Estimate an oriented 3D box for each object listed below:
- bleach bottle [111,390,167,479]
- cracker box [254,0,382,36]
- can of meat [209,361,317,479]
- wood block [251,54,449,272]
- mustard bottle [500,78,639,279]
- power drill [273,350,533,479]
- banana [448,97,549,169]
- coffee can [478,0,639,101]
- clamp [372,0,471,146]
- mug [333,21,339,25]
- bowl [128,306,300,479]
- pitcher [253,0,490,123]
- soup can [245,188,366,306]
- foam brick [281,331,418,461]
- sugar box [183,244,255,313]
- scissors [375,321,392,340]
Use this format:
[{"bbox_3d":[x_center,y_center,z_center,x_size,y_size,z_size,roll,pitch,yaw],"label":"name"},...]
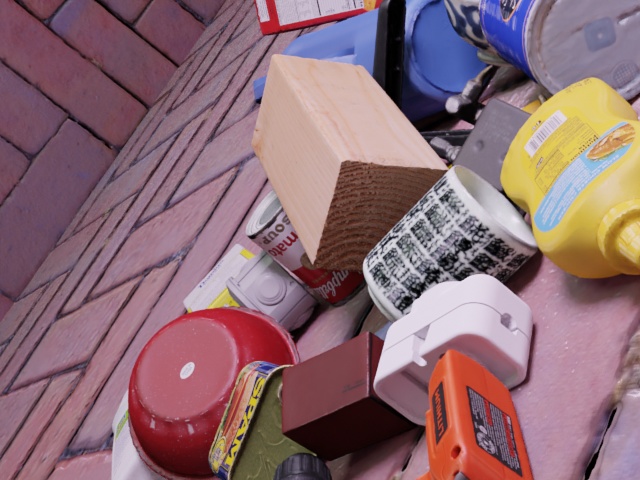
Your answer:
[{"bbox_3d":[-0.158,0.180,1.031,0.102,0.068,0.251,-53,15,1],"label":"bleach bottle"},{"bbox_3d":[0.056,-0.287,1.174,0.214,0.072,0.163,-3,17,41],"label":"cracker box"},{"bbox_3d":[-0.038,0.142,0.792,0.102,0.057,0.084,-68,16,-8],"label":"can of meat"},{"bbox_3d":[0.018,-0.065,0.854,0.206,0.090,0.091,-119,37,-56],"label":"wood block"},{"bbox_3d":[0.167,-0.030,0.636,0.096,0.058,0.191,-48,18,16],"label":"mustard bottle"},{"bbox_3d":[0.034,0.151,0.620,0.188,0.057,0.184,-48,21,22],"label":"power drill"},{"bbox_3d":[0.107,-0.046,0.850,0.198,0.037,0.069,-35,27,42],"label":"banana"},{"bbox_3d":[0.182,-0.162,0.782,0.103,0.102,0.140,-48,18,12],"label":"coffee can"},{"bbox_3d":[0.070,-0.087,0.946,0.036,0.165,0.210,-18,-31,-39],"label":"clamp"},{"bbox_3d":[0.023,-0.199,1.289,0.117,0.081,0.093,-35,23,41],"label":"mug"},{"bbox_3d":[-0.098,0.116,0.876,0.162,0.055,0.162,-11,57,17],"label":"bowl"},{"bbox_3d":[0.052,-0.168,1.066,0.149,0.145,0.243,-55,20,-20],"label":"pitcher"},{"bbox_3d":[-0.006,0.001,0.935,0.069,0.102,0.068,-44,19,19],"label":"soup can"},{"bbox_3d":[0.019,0.106,0.714,0.078,0.051,0.053,-27,43,31],"label":"foam brick"},{"bbox_3d":[-0.092,0.056,1.106,0.093,0.048,0.176,-47,9,-3],"label":"sugar box"},{"bbox_3d":[0.058,0.058,0.806,0.096,0.016,0.201,-23,33,57],"label":"scissors"}]
